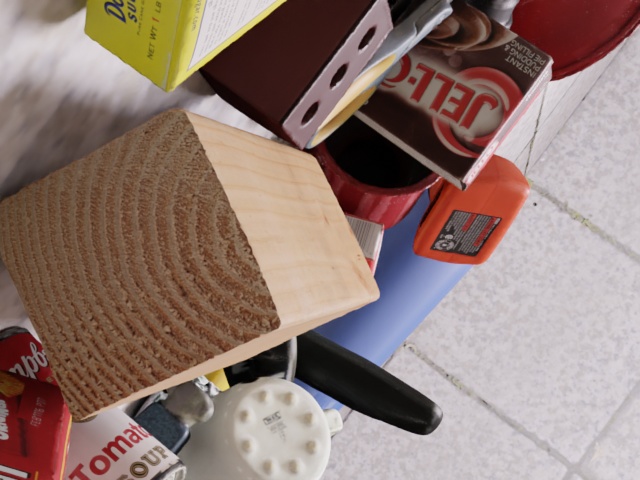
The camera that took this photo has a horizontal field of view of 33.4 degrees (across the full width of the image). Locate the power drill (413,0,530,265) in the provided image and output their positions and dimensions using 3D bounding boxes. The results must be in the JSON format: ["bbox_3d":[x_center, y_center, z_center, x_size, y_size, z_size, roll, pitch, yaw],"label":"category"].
[{"bbox_3d":[0.107,-0.092,0.755,0.185,0.057,0.187,110,-14,-53],"label":"power drill"}]

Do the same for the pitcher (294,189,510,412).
[{"bbox_3d":[0.038,0.032,0.931,0.243,0.145,0.149,-51,157,7],"label":"pitcher"}]

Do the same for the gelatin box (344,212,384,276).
[{"bbox_3d":[-0.005,0.001,0.709,0.073,0.089,0.030,92,14,-71],"label":"gelatin box"}]

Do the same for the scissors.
[{"bbox_3d":[0.052,-0.115,0.605,0.201,0.016,0.096,-42,176,-24],"label":"scissors"}]

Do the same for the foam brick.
[{"bbox_3d":[-0.011,-0.090,0.497,0.078,0.051,0.053,-53,169,0],"label":"foam brick"}]

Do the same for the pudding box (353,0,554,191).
[{"bbox_3d":[0.068,-0.097,0.640,0.090,0.113,0.039,-53,165,-3],"label":"pudding box"}]

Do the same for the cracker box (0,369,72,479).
[{"bbox_3d":[-0.150,0.165,0.369,0.164,0.072,0.214,-133,-117,-74],"label":"cracker box"}]

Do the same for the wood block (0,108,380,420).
[{"bbox_3d":[-0.047,0.009,0.485,0.091,0.090,0.206,-26,174,12],"label":"wood block"}]

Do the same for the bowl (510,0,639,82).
[{"bbox_3d":[0.186,-0.202,0.838,0.162,0.055,0.162,-29,-141,27],"label":"bowl"}]

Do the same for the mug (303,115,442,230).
[{"bbox_3d":[0.024,-0.052,0.702,0.117,0.093,0.081,-17,163,-16],"label":"mug"}]

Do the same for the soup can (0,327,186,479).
[{"bbox_3d":[-0.120,0.097,0.488,0.068,0.102,0.068,-50,168,-14],"label":"soup can"}]

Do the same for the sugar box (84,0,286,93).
[{"bbox_3d":[-0.008,-0.137,0.381,0.176,0.048,0.093,-49,169,-39],"label":"sugar box"}]

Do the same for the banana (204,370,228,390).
[{"bbox_3d":[-0.102,0.127,0.853,0.198,0.037,0.069,-53,-173,6],"label":"banana"}]

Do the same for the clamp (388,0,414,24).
[{"bbox_3d":[0.059,-0.174,0.562,0.209,0.036,0.165,-46,167,-21],"label":"clamp"}]
